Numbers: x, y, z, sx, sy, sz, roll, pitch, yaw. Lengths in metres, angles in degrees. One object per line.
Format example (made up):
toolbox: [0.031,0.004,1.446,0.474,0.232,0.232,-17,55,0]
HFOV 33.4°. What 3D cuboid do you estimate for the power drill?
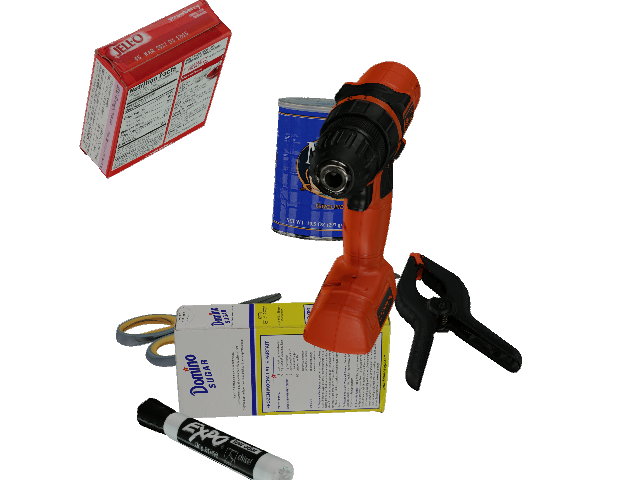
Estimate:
power drill: [0.027,-0.017,0.749,0.057,0.188,0.184,13,29,12]

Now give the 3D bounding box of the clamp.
clamp: [0.134,0.081,1.098,0.120,0.171,0.039,2,-43,-12]

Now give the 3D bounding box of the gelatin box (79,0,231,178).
gelatin box: [-0.092,-0.083,0.586,0.073,0.030,0.089,-35,-15,-31]

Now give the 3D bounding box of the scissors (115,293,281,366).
scissors: [-0.117,0.095,1.150,0.201,0.016,0.096,-7,31,-24]

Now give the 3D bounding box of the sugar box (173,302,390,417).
sugar box: [-0.032,0.099,0.895,0.176,0.093,0.048,1,28,-1]

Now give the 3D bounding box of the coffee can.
coffee can: [0.002,-0.078,1.143,0.103,0.140,0.103,4,12,-1]

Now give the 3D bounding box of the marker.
marker: [-0.067,0.120,0.639,0.121,0.020,0.020,16,10,38]
